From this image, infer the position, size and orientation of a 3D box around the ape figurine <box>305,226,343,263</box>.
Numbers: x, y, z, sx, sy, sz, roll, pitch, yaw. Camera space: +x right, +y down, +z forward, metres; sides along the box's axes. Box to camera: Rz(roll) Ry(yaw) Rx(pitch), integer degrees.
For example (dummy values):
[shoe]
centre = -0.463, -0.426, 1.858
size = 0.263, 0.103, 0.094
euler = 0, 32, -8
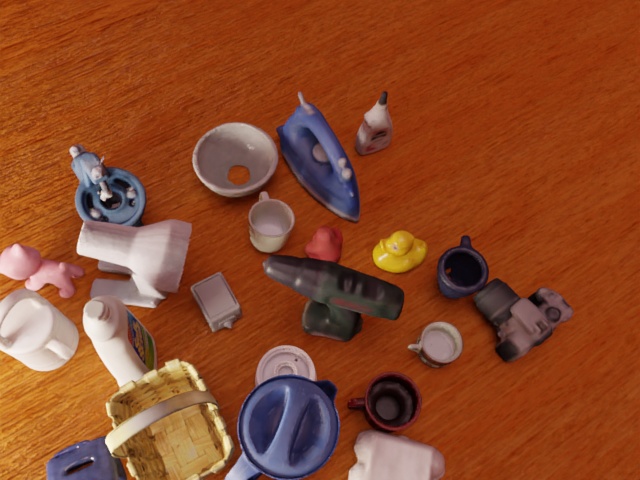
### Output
[ape figurine]
centre = 0.010, 0.004, 1.071
size = 0.078, 0.092, 0.076
euler = -13, 65, -9

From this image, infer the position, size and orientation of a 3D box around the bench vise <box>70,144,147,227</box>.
[bench vise]
centre = -0.405, -0.101, 1.026
size = 0.207, 0.220, 0.122
euler = 33, 67, 12

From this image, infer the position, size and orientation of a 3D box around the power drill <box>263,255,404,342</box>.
[power drill]
centre = 0.019, 0.100, 0.960
size = 0.229, 0.208, 0.075
euler = 11, 64, 2

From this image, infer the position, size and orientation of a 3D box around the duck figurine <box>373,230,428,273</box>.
[duck figurine]
centre = 0.155, 0.013, 1.079
size = 0.104, 0.086, 0.077
euler = -5, 64, -6

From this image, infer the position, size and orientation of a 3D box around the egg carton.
[egg carton]
centre = 0.123, 0.368, 0.914
size = 0.150, 0.069, 0.107
euler = 13, 64, 3

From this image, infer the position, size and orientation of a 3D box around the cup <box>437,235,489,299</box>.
[cup]
centre = 0.255, 0.058, 1.058
size = 0.091, 0.095, 0.118
euler = 10, 64, 2

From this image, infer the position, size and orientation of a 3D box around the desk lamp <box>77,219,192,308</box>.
[desk lamp]
centre = -0.307, 0.038, 0.968
size = 0.203, 0.213, 0.118
euler = 5, 64, -1

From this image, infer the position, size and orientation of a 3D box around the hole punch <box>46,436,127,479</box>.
[hole punch]
centre = -0.362, 0.359, 0.876
size = 0.109, 0.091, 0.101
euler = -21, 67, -13

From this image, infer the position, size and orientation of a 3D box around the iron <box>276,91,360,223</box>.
[iron]
centre = 0.014, -0.167, 1.127
size = 0.119, 0.141, 0.258
euler = -27, 69, -15

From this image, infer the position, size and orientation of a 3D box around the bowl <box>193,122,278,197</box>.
[bowl]
centre = -0.166, -0.148, 1.144
size = 0.167, 0.075, 0.167
euler = 1, 64, -3

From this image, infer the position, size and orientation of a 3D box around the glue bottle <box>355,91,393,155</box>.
[glue bottle]
centre = 0.116, -0.239, 1.151
size = 0.078, 0.173, 0.037
euler = -24, 68, -14

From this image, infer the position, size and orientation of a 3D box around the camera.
[camera]
centre = 0.358, 0.124, 1.029
size = 0.143, 0.101, 0.136
euler = -33, 70, -18

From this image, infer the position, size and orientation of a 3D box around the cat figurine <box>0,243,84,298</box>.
[cat figurine]
centre = -0.498, 0.045, 1.006
size = 0.127, 0.118, 0.067
euler = 8, 64, 1

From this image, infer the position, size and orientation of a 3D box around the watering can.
[watering can]
centre = -0.477, 0.138, 0.920
size = 0.173, 0.194, 0.101
euler = 9, 64, 1
